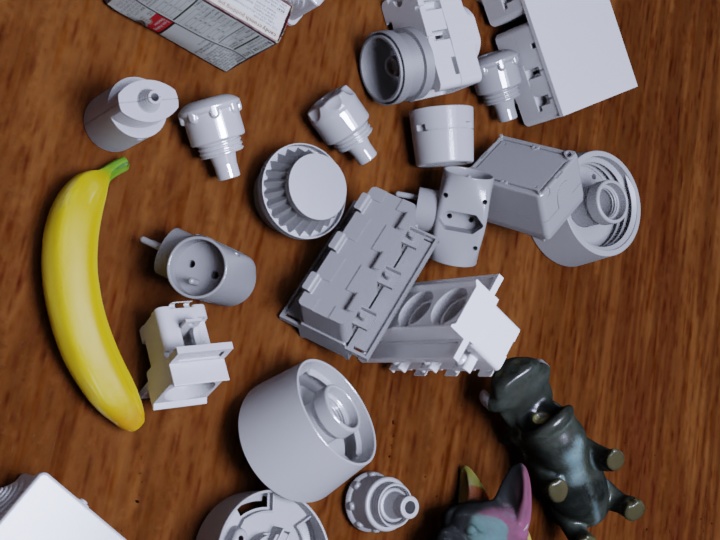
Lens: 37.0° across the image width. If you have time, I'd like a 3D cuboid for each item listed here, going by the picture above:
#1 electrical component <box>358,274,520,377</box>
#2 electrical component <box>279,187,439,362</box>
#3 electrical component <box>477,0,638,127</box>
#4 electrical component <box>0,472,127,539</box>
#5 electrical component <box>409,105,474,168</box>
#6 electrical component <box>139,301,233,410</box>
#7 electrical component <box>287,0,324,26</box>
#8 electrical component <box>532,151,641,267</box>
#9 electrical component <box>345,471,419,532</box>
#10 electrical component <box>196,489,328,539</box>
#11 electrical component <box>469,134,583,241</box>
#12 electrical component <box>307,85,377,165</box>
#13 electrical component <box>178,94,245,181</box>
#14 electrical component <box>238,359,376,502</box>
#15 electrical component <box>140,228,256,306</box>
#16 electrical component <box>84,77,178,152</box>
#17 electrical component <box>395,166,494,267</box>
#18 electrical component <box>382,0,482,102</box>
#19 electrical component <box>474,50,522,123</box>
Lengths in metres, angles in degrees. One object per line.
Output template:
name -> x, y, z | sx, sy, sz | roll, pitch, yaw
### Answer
electrical component -> 0.062, 0.048, 0.855 | 0.063, 0.121, 0.078 | 43, 63, -24
electrical component -> 0.000, 0.000, 0.847 | 0.079, 0.063, 0.121 | 25, 65, 15
electrical component -> 0.173, -0.238, 0.997 | 0.105, 0.060, 0.186 | -24, 98, -33
electrical component -> -0.211, 0.191, 0.703 | 0.099, 0.048, 0.099 | 47, 62, -20
electrical component -> 0.071, -0.114, 0.921 | 0.055, 0.055, 0.047 | -4, 91, -33
electrical component -> -0.127, 0.060, 0.762 | 0.042, 0.081, 0.063 | -2, 63, -33
electrical component -> -0.050, -0.261, 0.861 | 0.099, 0.048, 0.099 | 46, 62, -21
electrical component -> 0.214, -0.060, 1.003 | 0.108, 0.060, 0.108 | 4, 82, -32
electrical component -> 0.022, 0.184, 0.848 | 0.048, 0.062, 0.048 | 4, 82, -33
electrical component -> -0.070, 0.209, 0.783 | 0.099, 0.064, 0.099 | 4, 82, -32
electrical component -> 0.139, -0.072, 0.945 | 0.061, 0.096, 0.061 | -46, 137, -28
electrical component -> -0.010, -0.115, 0.874 | 0.043, 0.043, 0.062 | -46, 110, -28
electrical component -> -0.107, -0.099, 0.809 | 0.048, 0.048, 0.062 | -22, 103, -33
electrical component -> -0.037, 0.119, 0.809 | 0.099, 0.064, 0.099 | 43, 25, -26
electrical component -> -0.121, -0.005, 0.776 | 0.079, 0.077, 0.043 | 25, 89, 11
electrical component -> -0.159, -0.112, 0.753 | 0.043, 0.081, 0.043 | 4, 82, -33
electrical component -> 0.067, -0.049, 0.910 | 0.079, 0.043, 0.077 | 10, 107, 1
electrical component -> 0.065, -0.198, 0.928 | 0.056, 0.050, 0.089 | -18, 94, -33
electrical component -> 0.125, -0.165, 0.968 | 0.048, 0.048, 0.062 | -27, 106, -32
